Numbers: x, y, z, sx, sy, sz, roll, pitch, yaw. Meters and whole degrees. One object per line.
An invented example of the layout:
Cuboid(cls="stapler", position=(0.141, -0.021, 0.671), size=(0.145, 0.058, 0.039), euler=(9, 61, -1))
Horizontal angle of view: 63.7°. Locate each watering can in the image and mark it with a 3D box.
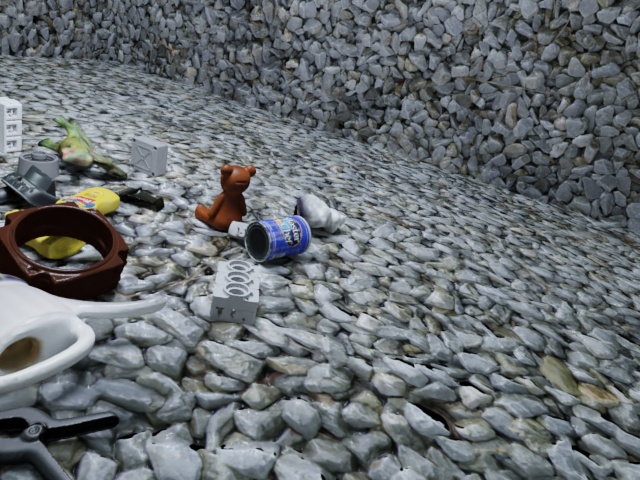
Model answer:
Cuboid(cls="watering can", position=(-0.435, 0.128, 0.809), size=(0.226, 0.102, 0.351), euler=(24, 26, 23))

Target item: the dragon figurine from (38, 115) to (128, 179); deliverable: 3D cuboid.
Cuboid(cls="dragon figurine", position=(-0.698, -0.253, 1.575), size=(0.242, 0.122, 0.411), euler=(37, 2, -2))

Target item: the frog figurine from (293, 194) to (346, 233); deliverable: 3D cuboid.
Cuboid(cls="frog figurine", position=(0.005, -0.077, 1.539), size=(0.160, 0.122, 0.138), euler=(-5, 7, -14))
